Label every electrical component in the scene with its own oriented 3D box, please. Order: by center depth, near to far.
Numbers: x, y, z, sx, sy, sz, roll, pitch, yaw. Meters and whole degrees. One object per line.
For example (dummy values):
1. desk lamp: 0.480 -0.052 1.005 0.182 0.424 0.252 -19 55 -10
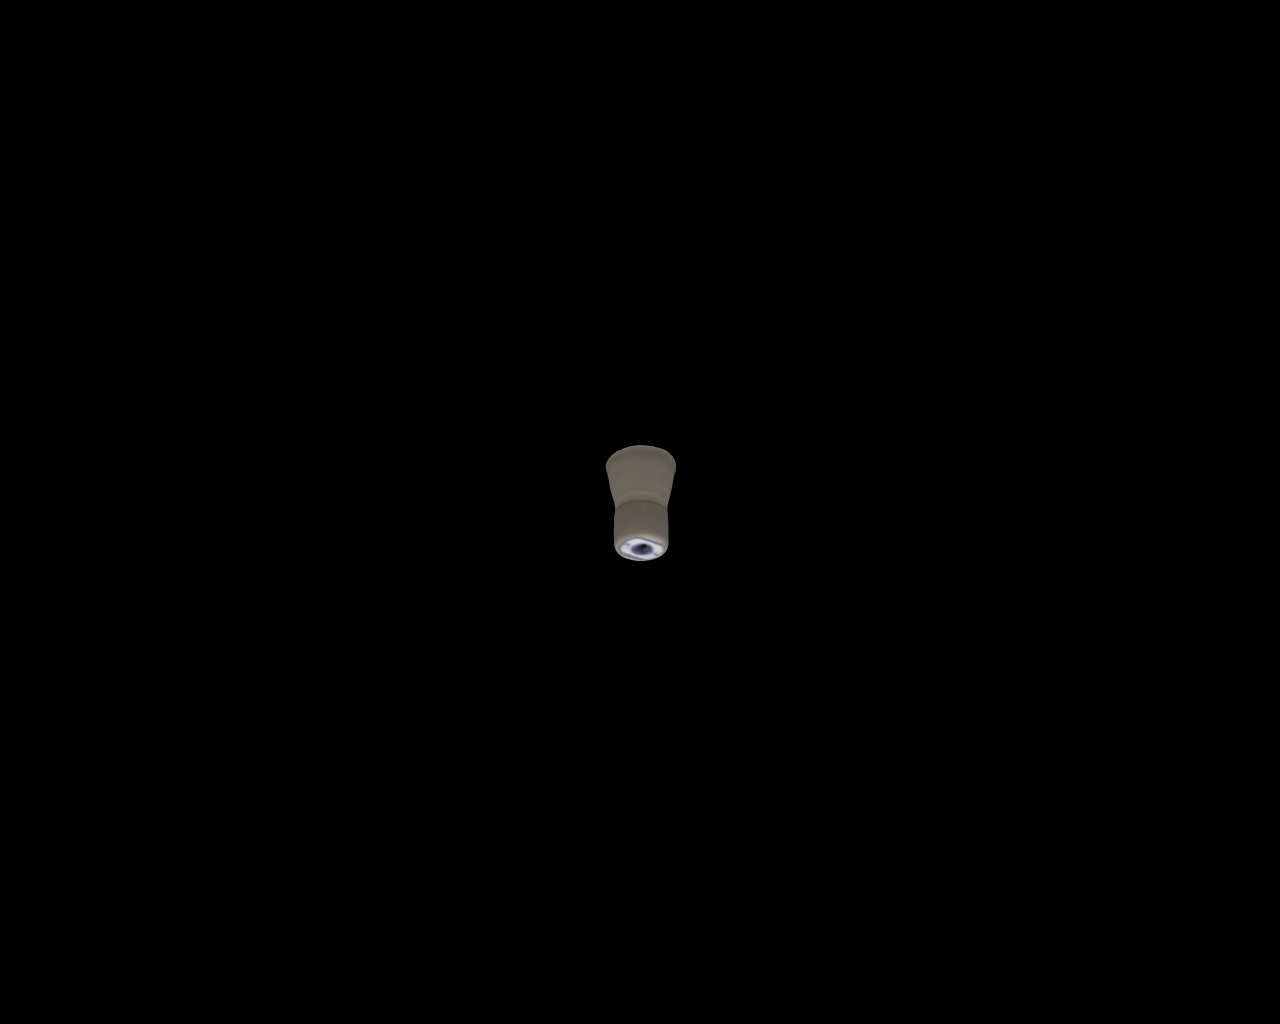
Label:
1. electrical component: 0.001 -0.003 0.650 0.044 0.065 0.044 0 -32 0
